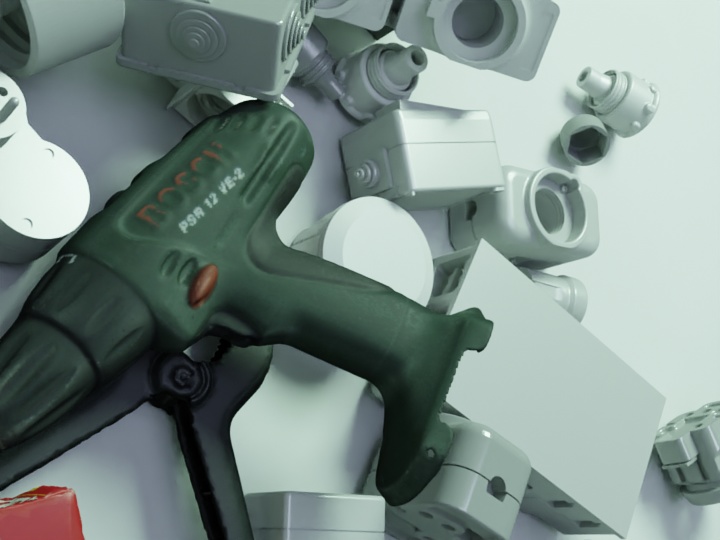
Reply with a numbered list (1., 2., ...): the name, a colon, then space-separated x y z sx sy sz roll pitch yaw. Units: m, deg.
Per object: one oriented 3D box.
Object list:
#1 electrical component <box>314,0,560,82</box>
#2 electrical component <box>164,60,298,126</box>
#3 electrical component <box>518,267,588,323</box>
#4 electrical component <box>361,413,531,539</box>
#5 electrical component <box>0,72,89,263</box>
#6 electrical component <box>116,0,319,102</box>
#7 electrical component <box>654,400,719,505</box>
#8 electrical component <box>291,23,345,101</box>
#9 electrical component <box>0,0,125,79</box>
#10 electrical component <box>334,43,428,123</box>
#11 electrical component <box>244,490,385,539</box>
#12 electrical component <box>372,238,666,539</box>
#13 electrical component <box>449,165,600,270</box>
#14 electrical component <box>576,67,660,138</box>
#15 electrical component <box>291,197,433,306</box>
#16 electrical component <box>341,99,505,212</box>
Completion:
1. electrical component: 0.031 -0.192 0.636 0.186 0.060 0.105 16 110 -9
2. electrical component: -0.072 -0.108 0.625 0.081 0.042 0.063 40 55 -22
3. electrical component: 0.127 0.020 0.740 0.046 0.040 0.040 16 70 -26
4. electrical component: 0.049 0.122 0.621 0.054 0.095 0.059 37 60 -24
5. electrical component: -0.182 -0.071 0.506 0.138 0.074 0.052 50 49 -10
6. electrical component: -0.073 -0.142 0.569 0.100 0.048 0.099 14 46 2
7. electrical component: 0.258 0.137 0.796 0.078 0.058 0.057 -23 90 -39
8. electrical component: -0.033 -0.130 0.663 0.061 0.035 0.035 47 56 -21
9. electrical component: -0.172 -0.145 0.521 0.060 0.108 0.108 -37 101 -30
10. electrical component: 0.017 -0.123 0.680 0.048 0.062 0.048 10 73 -34
11. electrical component: -0.026 0.161 0.587 0.066 0.047 0.076 11 72 -34
12. electrical component: 0.104 0.081 0.694 0.186 0.060 0.105 39 59 -23
13. electrical component: 0.116 -0.035 0.732 0.095 0.059 0.053 9 74 -34
14. electrical component: 0.195 -0.134 0.826 0.062 0.048 0.048 27 64 -21
15. electrical component: 0.000 0.000 0.644 0.080 0.051 0.080 10 73 -34
16. electrical component: 0.034 -0.071 0.679 0.096 0.062 0.061 -6 82 -37
